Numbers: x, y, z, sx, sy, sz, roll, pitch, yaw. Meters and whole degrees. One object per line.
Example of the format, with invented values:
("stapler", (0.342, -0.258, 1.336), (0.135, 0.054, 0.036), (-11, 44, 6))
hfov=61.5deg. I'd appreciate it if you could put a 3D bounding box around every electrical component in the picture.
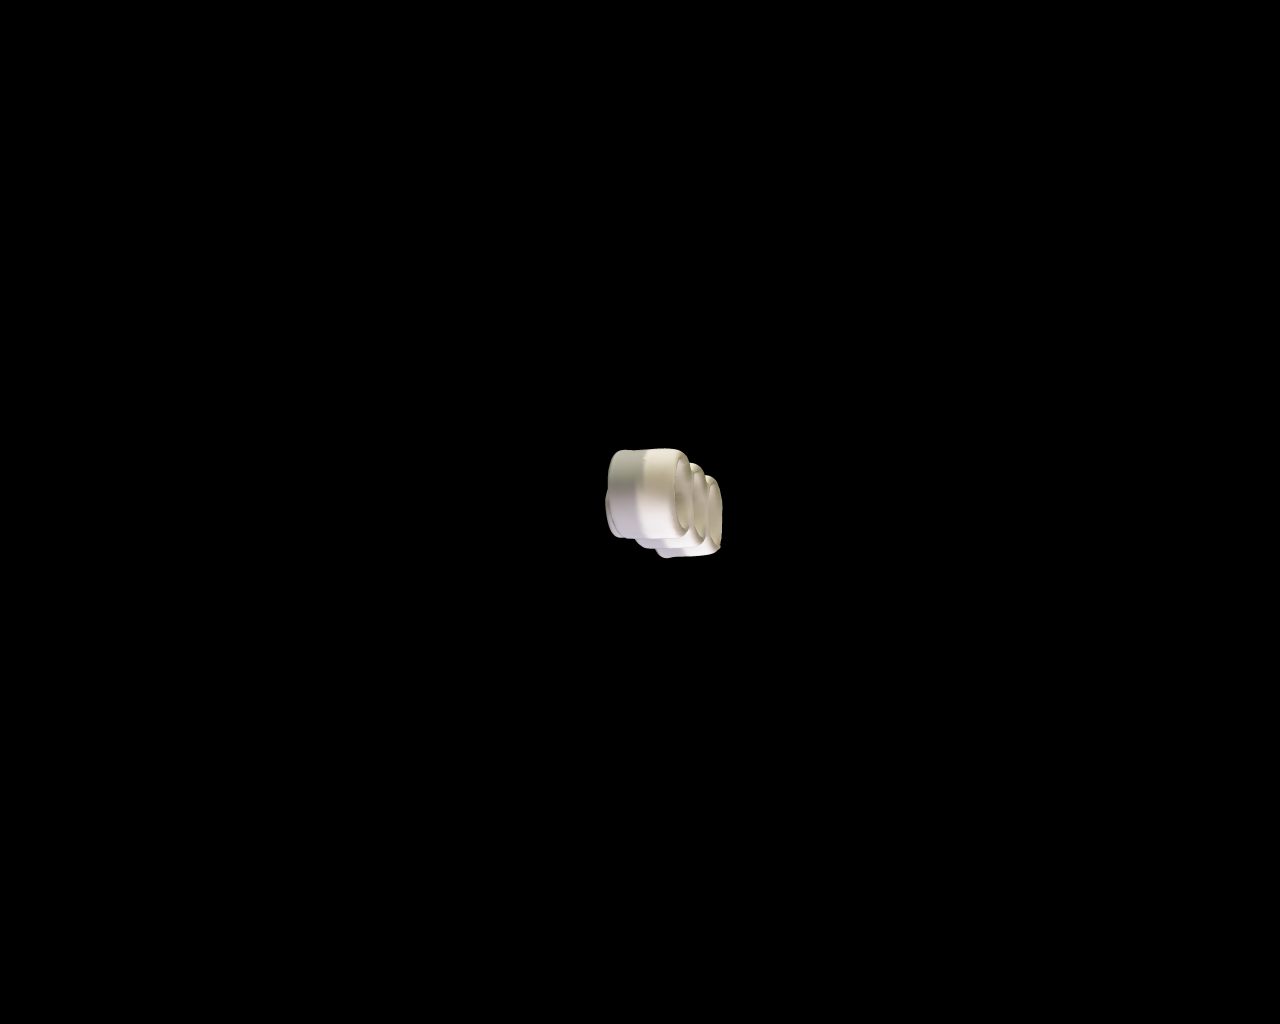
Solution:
("electrical component", (0.001, -0.003, 0.650), (0.074, 0.052, 0.138), (-3, -9, 15))
